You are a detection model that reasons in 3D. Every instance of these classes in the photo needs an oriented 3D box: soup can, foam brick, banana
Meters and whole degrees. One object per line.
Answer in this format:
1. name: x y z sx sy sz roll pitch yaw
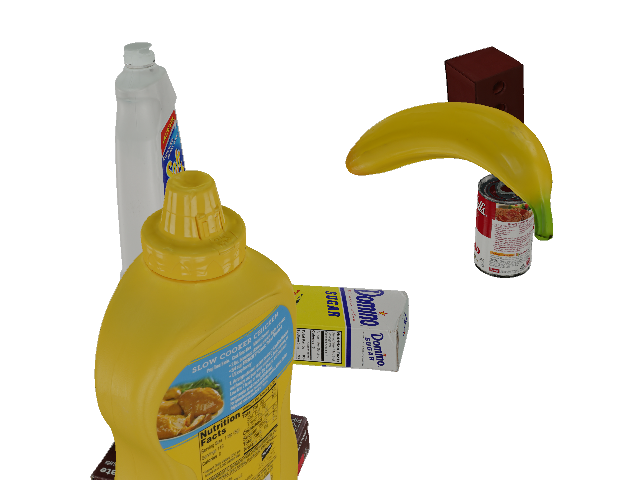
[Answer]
1. soup can: 0.211 -0.017 1.214 0.068 0.102 0.068 -1 32 1
2. foam brick: 0.148 -0.126 0.962 0.053 0.078 0.051 -21 36 -16
3. banana: 0.084 -0.059 0.699 0.037 0.069 0.198 26 -1 -38

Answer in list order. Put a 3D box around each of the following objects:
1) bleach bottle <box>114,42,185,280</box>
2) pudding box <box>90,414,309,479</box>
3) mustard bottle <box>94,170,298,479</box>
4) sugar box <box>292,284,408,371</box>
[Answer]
1. bleach bottle: -0.180 -0.078 1.115 0.068 0.251 0.102 4 26 15
2. pudding box: -0.073 0.141 0.667 0.113 0.039 0.090 7 31 14
3. mustard bottle: -0.050 0.058 0.453 0.058 0.192 0.096 27 41 34
4. sugar box: -0.014 0.072 0.936 0.176 0.048 0.093 0 19 10
